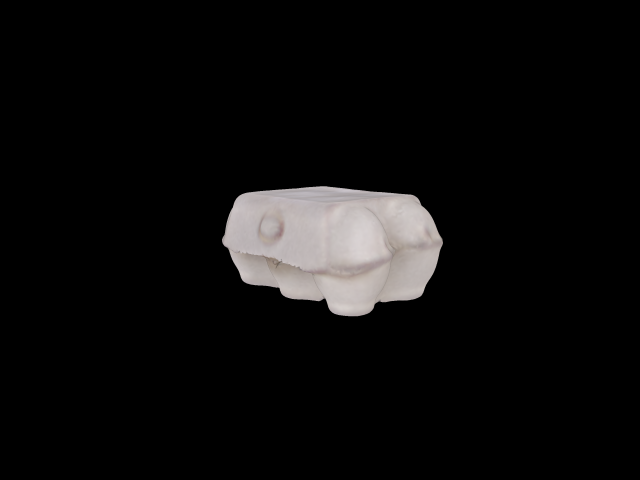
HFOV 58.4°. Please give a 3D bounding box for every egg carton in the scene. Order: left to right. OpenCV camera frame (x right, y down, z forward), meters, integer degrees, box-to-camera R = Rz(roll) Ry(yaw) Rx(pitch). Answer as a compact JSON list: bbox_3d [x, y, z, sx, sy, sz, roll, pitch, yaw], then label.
[{"bbox_3d":[0.004,0.001,0.400,0.107,0.069,0.149,-10,14,-42],"label":"egg carton"}]
